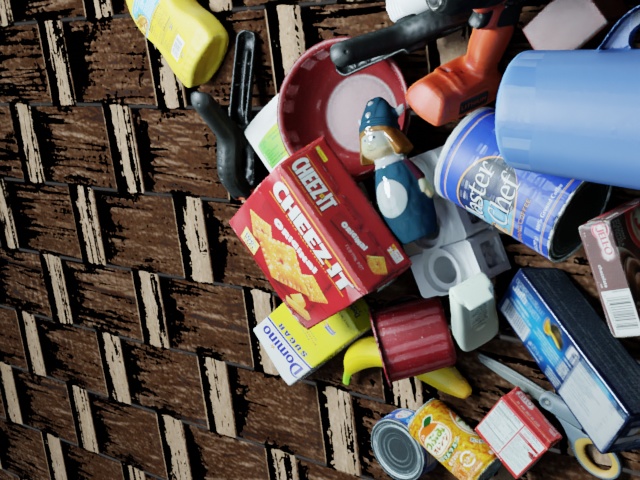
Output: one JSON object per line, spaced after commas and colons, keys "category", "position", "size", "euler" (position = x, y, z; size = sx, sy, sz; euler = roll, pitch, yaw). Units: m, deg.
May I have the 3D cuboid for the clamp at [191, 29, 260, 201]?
{"category": "clamp", "position": [-0.101, -0.142, 1.312], "size": [0.036, 0.164, 0.210], "euler": [8, 136, 18]}

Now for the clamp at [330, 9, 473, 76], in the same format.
{"category": "clamp", "position": [0.086, -0.207, 1.088], "size": [0.120, 0.171, 0.039], "euler": [-135, 27, -81]}

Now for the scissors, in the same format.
{"category": "scissors", "position": [0.254, 0.193, 1.154], "size": [0.202, 0.016, 0.096], "euler": [16, 117, 40]}

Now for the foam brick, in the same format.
{"category": "foam brick", "position": [0.237, -0.200, 0.984], "size": [0.051, 0.052, 0.078], "euler": [57, 135, 11]}

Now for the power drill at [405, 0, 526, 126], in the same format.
{"category": "power drill", "position": [0.144, -0.195, 0.997], "size": [0.057, 0.184, 0.188], "euler": [49, 143, 21]}

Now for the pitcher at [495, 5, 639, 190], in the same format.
{"category": "pitcher", "position": [0.278, -0.112, 0.899], "size": [0.243, 0.149, 0.145], "euler": [9, 149, 32]}

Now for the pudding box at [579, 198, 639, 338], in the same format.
{"category": "pudding box", "position": [0.292, 0.024, 0.993], "size": [0.039, 0.089, 0.113], "euler": [-11, 99, 48]}

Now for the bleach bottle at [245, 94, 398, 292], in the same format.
{"category": "bleach bottle", "position": [0.015, -0.054, 1.257], "size": [0.103, 0.067, 0.251], "euler": [-41, 79, 42]}

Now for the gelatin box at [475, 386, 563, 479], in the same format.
{"category": "gelatin box", "position": [0.218, 0.212, 1.175], "size": [0.073, 0.030, 0.089], "euler": [49, 147, 19]}

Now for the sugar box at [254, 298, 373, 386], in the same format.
{"category": "sugar box", "position": [-0.009, 0.110, 1.358], "size": [0.093, 0.048, 0.177], "euler": [57, 135, 11]}

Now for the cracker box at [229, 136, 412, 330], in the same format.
{"category": "cracker box", "position": [-0.008, 0.001, 1.176], "size": [0.164, 0.072, 0.214], "euler": [55, 157, 2]}

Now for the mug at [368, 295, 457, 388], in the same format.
{"category": "mug", "position": [0.104, 0.104, 1.208], "size": [0.117, 0.081, 0.093], "euler": [-100, -7, -55]}

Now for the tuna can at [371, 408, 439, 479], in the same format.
{"category": "tuna can", "position": [0.104, 0.253, 1.312], "size": [0.086, 0.033, 0.086], "euler": [19, 119, 39]}

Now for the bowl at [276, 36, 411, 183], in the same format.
{"category": "bowl", "position": [0.035, -0.142, 1.184], "size": [0.162, 0.055, 0.162], "euler": [2, 94, 27]}

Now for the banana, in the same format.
{"category": "banana", "position": [0.095, 0.148, 1.281], "size": [0.198, 0.037, 0.069], "euler": [1, 125, 46]}

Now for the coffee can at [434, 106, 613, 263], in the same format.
{"category": "coffee can", "position": [0.198, -0.055, 1.044], "size": [0.140, 0.102, 0.103], "euler": [34, 127, 30]}

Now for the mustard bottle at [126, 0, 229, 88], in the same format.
{"category": "mustard bottle", "position": [-0.197, -0.293, 1.370], "size": [0.192, 0.058, 0.096], "euler": [50, 139, 17]}
